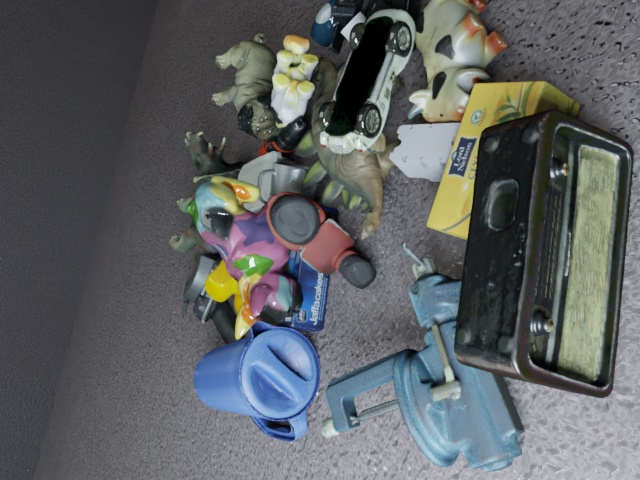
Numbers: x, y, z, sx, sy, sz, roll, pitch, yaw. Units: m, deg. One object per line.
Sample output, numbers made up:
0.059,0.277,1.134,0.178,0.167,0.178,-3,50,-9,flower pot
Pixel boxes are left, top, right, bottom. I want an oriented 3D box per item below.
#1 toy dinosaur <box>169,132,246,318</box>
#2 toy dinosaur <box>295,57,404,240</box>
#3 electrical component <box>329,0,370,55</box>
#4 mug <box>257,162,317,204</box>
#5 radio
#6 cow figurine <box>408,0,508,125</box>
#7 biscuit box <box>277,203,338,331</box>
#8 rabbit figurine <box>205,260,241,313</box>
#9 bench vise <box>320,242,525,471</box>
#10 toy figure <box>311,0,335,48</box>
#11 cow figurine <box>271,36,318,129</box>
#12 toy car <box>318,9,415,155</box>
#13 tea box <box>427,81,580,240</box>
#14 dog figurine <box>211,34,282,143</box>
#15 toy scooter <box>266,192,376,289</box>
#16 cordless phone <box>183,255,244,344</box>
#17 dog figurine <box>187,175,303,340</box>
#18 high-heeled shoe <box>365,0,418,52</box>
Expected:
-0.240,-0.040,1.193,0.192,0.131,0.405,-27,61,50,toy dinosaur
0.035,-0.177,0.833,0.198,0.105,0.472,-48,35,41,toy dinosaur
0.054,-0.373,0.901,0.048,0.074,0.119,15,86,29,electrical component
-0.058,-0.078,0.934,0.081,0.109,0.107,21,108,53,mug
0.196,0.011,0.468,0.073,0.131,0.229,-7,70,58,radio
0.162,-0.221,0.669,0.127,0.085,0.195,-46,38,41,cow figurine
-0.022,0.043,0.857,0.059,0.063,0.202,-10,69,55,biscuit box
-0.125,0.075,0.947,0.173,0.122,0.162,93,-176,-50,rabbit figurine
0.093,0.139,0.565,0.241,0.128,0.223,-30,69,25,bench vise
0.041,-0.424,0.975,0.064,0.058,0.154,46,121,11,toy figure
-0.046,-0.266,0.902,0.098,0.068,0.167,110,168,-50,cow figurine
0.060,-0.198,0.673,0.074,0.056,0.201,14,79,36,toy car
0.192,-0.077,0.574,0.098,0.068,0.169,22,96,57,tea box
-0.106,-0.279,0.973,0.191,0.121,0.172,40,126,52,dog figurine
-0.002,-0.002,0.773,0.075,0.184,0.135,-50,10,3,toy scooter
-0.192,0.125,1.090,0.184,0.088,0.146,46,115,42,cordless phone
-0.113,0.028,0.784,0.108,0.191,0.219,-49,28,43,dog figurine
0.129,-0.370,0.784,0.145,0.086,0.249,-55,31,30,high-heeled shoe
